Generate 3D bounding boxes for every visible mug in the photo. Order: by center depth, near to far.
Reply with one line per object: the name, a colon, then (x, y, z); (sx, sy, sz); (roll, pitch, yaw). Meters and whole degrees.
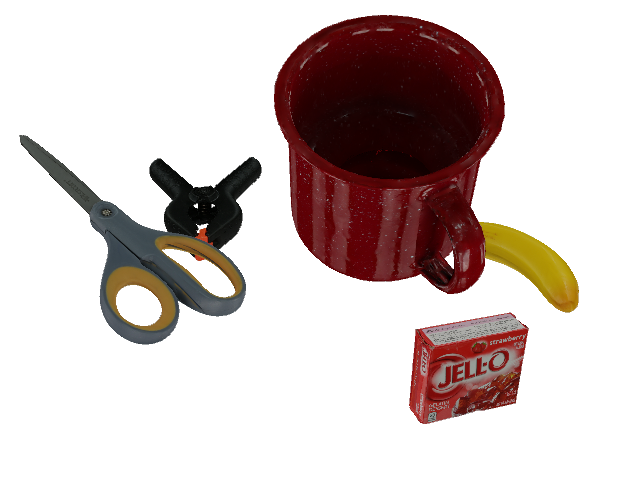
mug: (0.034, -0.027, 0.455); (0.093, 0.117, 0.081); (-26, -30, -17)

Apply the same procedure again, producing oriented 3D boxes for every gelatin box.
gelatin box: (0.116, 0.101, 0.842); (0.089, 0.073, 0.030); (-8, 30, -21)

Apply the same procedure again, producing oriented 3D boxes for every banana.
banana: (0.188, 0.020, 1.041); (0.069, 0.037, 0.198); (-38, 37, -22)

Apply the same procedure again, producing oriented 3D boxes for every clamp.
clamp: (-0.111, -0.041, 1.107); (0.120, 0.039, 0.171); (-11, 38, -7)

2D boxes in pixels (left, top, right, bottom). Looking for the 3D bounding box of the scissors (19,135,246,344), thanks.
scissors: (-0.141, 0.000, 0.669); (0.202, 0.016, 0.096); (28, 46, 16)
